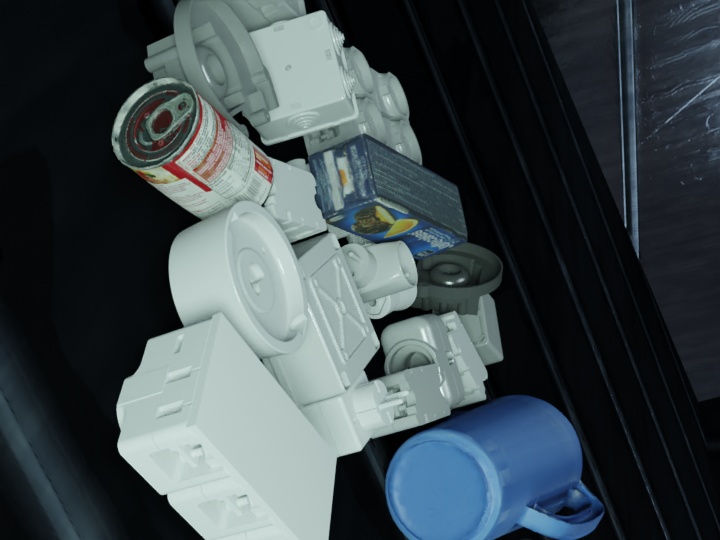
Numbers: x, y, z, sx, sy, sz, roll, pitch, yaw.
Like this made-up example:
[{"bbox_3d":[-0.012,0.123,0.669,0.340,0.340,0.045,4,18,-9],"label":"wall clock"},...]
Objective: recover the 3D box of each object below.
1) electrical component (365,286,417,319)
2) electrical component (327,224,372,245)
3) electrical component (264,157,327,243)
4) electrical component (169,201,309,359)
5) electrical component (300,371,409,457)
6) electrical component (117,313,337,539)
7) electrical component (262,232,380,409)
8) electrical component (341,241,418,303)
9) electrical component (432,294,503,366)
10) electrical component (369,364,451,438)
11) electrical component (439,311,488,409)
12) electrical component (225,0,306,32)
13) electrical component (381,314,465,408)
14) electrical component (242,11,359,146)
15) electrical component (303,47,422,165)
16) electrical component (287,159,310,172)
[{"bbox_3d":[0.024,0.024,1.040,0.065,0.044,0.044,-25,96,-65],"label":"electrical component"},{"bbox_3d":[0.004,-0.039,1.031,0.076,0.047,0.066,71,20,-2],"label":"electrical component"},{"bbox_3d":[-0.074,-0.049,0.831,0.089,0.056,0.050,12,62,-67],"label":"electrical component"},{"bbox_3d":[-0.088,0.013,0.734,0.108,0.060,0.108,51,28,-43],"label":"electrical component"},{"bbox_3d":[0.002,0.110,0.857,0.047,0.077,0.066,69,21,-7],"label":"electrical component"},{"bbox_3d":[-0.080,0.114,0.666,0.150,0.062,0.089,56,25,-35],"label":"electrical component"},{"bbox_3d":[-0.039,0.038,0.844,0.108,0.056,0.108,68,21,-10],"label":"electrical component"},{"bbox_3d":[0.000,0.000,0.945,0.079,0.077,0.044,34,42,-58],"label":"electrical component"},{"bbox_3d":[0.122,0.062,1.227,0.061,0.062,0.096,45,33,-50],"label":"electrical component"},{"bbox_3d":[0.036,0.118,0.968,0.089,0.056,0.050,2,71,-67],"label":"electrical component"},{"bbox_3d":[0.089,0.096,1.119,0.089,0.056,0.050,60,23,-26],"label":"electrical component"},{"bbox_3d":[-0.096,-0.243,0.934,0.095,0.059,0.053,30,46,-61],"label":"electrical component"},{"bbox_3d":[0.060,0.094,1.051,0.059,0.054,0.095,-4,76,-69],"label":"electrical component"},{"bbox_3d":[-0.056,-0.164,0.916,0.048,0.100,0.099,46,30,-74],"label":"electrical component"},{"bbox_3d":[0.002,-0.155,1.107,0.186,0.060,0.105,13,60,-66],"label":"electrical component"},{"bbox_3d":[-0.052,-0.068,0.929,0.040,0.040,0.046,53,21,-40],"label":"electrical component"}]
